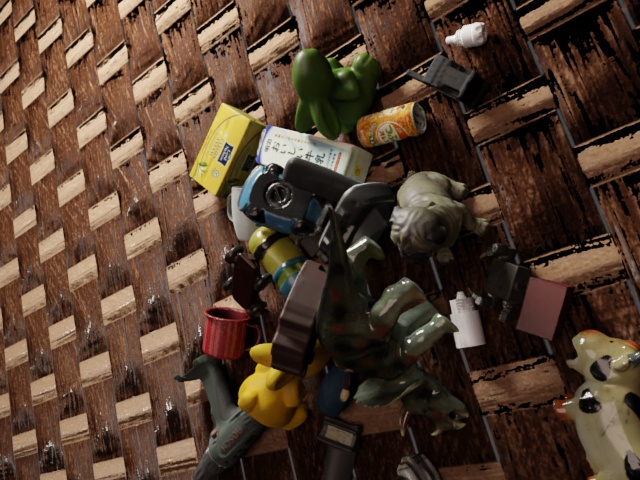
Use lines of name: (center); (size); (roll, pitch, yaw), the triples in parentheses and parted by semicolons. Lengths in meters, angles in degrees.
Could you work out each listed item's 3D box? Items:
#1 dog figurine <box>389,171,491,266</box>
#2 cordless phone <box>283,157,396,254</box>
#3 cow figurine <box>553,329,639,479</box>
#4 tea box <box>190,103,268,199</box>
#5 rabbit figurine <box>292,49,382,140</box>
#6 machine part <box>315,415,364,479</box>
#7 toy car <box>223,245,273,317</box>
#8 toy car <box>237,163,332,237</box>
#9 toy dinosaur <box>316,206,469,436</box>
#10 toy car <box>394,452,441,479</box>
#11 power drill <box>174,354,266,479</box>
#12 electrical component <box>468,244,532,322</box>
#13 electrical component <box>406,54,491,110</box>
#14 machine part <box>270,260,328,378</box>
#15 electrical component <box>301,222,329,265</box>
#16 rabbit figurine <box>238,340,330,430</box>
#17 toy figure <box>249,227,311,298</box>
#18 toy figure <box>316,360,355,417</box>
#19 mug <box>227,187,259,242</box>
dog figurine: (0.144, -0.047, 0.784); (0.172, 0.190, 0.121); (46, 111, 30)
cordless phone: (0.014, -0.048, 0.867); (0.184, 0.089, 0.146); (23, 132, -5)
cow figurine: (0.368, 0.207, 0.669); (0.127, 0.085, 0.195); (-29, 67, 36)
tea box: (-0.185, -0.178, 1.098); (0.098, 0.068, 0.169); (35, 104, 33)
rabbit figurine: (0.005, -0.254, 0.911); (0.121, 0.170, 0.159); (18, 95, 35)
machine part: (0.029, 0.374, 0.915); (0.084, 0.039, 0.138); (6, 87, 27)
toy car: (-0.132, 0.075, 0.987); (0.089, 0.053, 0.202); (44, 153, 13)
toy car: (-0.056, -0.061, 0.959); (0.162, 0.103, 0.109); (20, 80, 12)
toy dinosaur: (0.071, 0.131, 0.758); (0.192, 0.404, 0.131); (-46, 30, 1)
toy car: (0.163, 0.419, 0.794); (0.056, 0.073, 0.201); (-24, 72, 34)
power drill: (-0.210, 0.340, 1.057); (0.232, 0.086, 0.207); (-43, 60, 22)
electrical component: (0.256, 0.058, 0.772); (0.078, 0.045, 0.102); (-127, 54, -71)
electrical component: (0.197, -0.253, 0.839); (0.119, 0.074, 0.047); (40, 109, 33)
machine part: (-0.023, 0.122, 0.834); (0.056, 0.179, 0.179); (17, 96, 7)
electrical component: (-0.002, -0.003, 0.982); (0.063, 0.021, 0.094); (-51, 59, 19)
rabbit figurine: (-0.061, 0.229, 0.939); (0.173, 0.162, 0.122); (-42, 50, 5)
toy figure: (-0.060, 0.047, 0.976); (0.082, 0.089, 0.180); (-42, 62, 15)
toy figure: (0.039, 0.220, 0.911); (0.064, 0.057, 0.154); (24, 94, 28)
mug: (-0.141, -0.050, 1.049); (0.110, 0.081, 0.107); (4, 97, 30)
